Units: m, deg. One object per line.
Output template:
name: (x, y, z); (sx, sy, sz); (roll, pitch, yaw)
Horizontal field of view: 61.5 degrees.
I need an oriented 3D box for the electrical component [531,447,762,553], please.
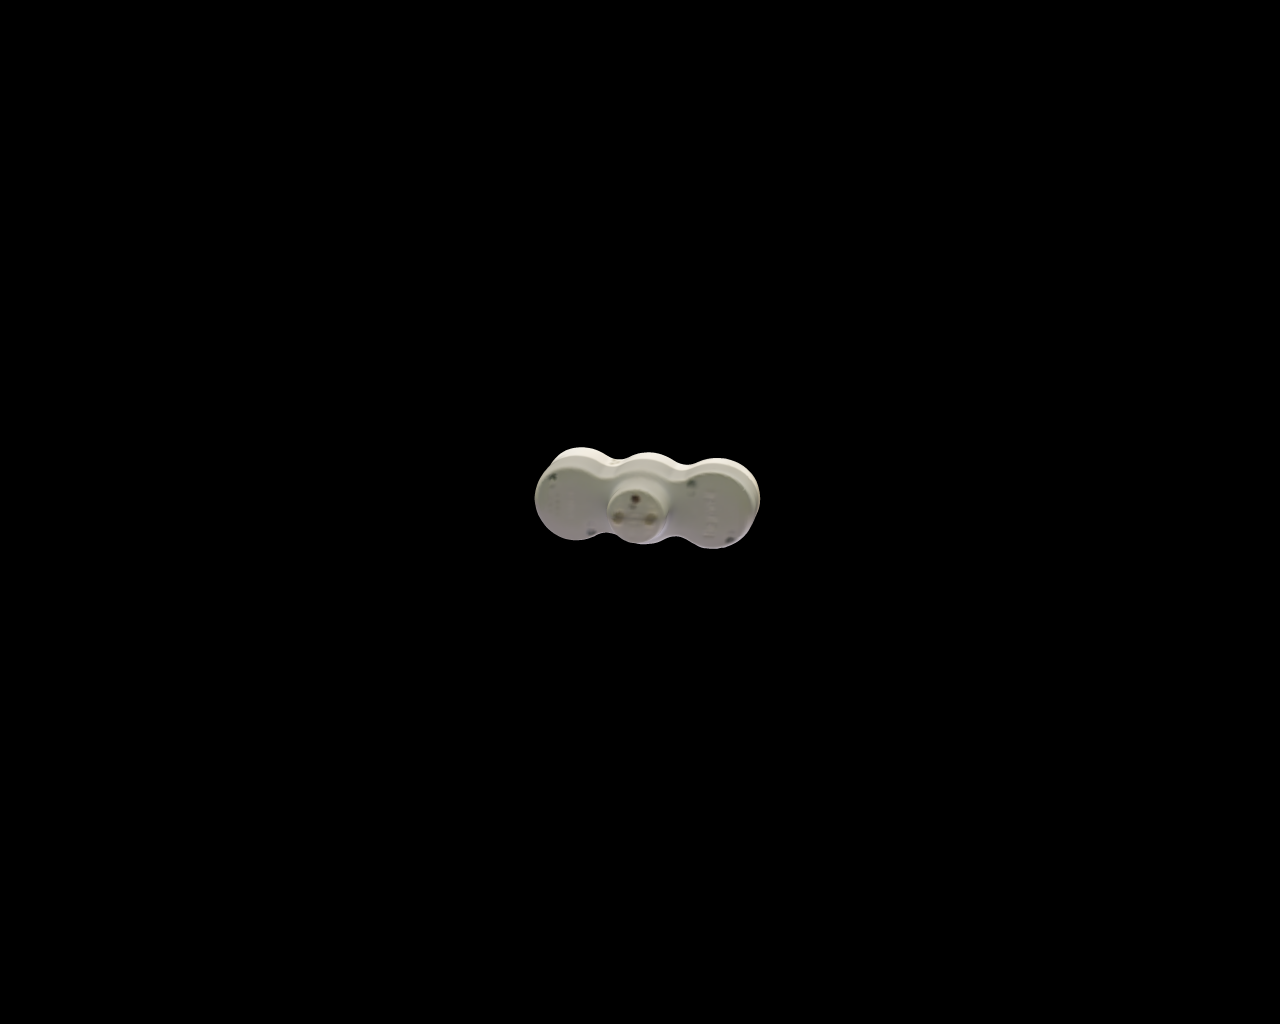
electrical component: (0.001, -0.003, 0.650); (0.138, 0.052, 0.074); (4, 20, 12)
